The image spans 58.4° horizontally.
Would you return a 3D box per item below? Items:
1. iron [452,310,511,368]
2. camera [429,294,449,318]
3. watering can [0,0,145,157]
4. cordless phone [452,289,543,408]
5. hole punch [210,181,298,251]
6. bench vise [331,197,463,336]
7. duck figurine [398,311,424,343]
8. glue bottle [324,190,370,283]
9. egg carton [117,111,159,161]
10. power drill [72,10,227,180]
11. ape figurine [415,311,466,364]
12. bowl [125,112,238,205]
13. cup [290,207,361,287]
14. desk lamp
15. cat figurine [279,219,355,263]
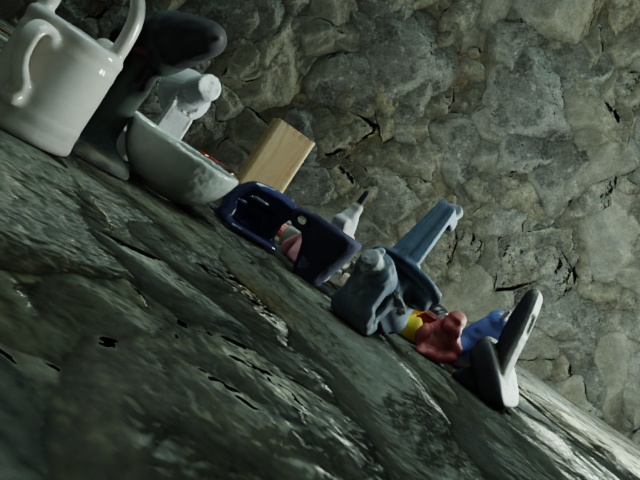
[{"bbox_3d":[0.316,0.190,1.109,0.118,0.141,0.259,34,3,12],"label":"iron"},{"bbox_3d":[0.224,0.143,1.280,0.144,0.101,0.136,32,3,-35],"label":"camera"},{"bbox_3d":[-0.254,-0.194,0.583,0.101,0.194,0.172,32,3,-28],"label":"watering can"},{"bbox_3d":[0.306,0.170,0.902,0.094,0.185,0.148,35,3,30],"label":"cordless phone"},{"bbox_3d":[-0.103,-0.050,0.919,0.109,0.091,0.100,32,3,-34],"label":"hole punch"},{"bbox_3d":[0.125,0.034,0.780,0.121,0.219,0.208,34,3,11],"label":"bench vise"},{"bbox_3d":[0.160,0.125,1.006,0.078,0.086,0.104,33,3,-14],"label":"duck figurine"},{"bbox_3d":[0.032,-0.011,0.957,0.037,0.173,0.078,35,3,25],"label":"glue bottle"},{"bbox_3d":[-0.301,-0.168,0.897,0.150,0.069,0.108,35,3,30],"label":"egg carton"},{"bbox_3d":[-0.217,-0.184,0.688,0.076,0.208,0.228,31,4,-45],"label":"power drill"},{"bbox_3d":[0.202,0.154,0.931,0.077,0.092,0.076,35,3,21],"label":"ape figurine"},{"bbox_3d":[-0.198,-0.095,0.774,0.167,0.074,0.167,34,3,-1],"label":"bowl"},{"bbox_3d":[-0.009,0.014,0.866,0.118,0.095,0.091,33,3,-12],"label":"cup"},{"bbox_3d":[-0.308,-0.282,1.281,0.118,0.213,0.202,32,3,-33],"label":"desk lamp"},{"bbox_3d":[0.009,0.004,1.024,0.128,0.117,0.067,32,3,-36],"label":"cat figurine"}]
